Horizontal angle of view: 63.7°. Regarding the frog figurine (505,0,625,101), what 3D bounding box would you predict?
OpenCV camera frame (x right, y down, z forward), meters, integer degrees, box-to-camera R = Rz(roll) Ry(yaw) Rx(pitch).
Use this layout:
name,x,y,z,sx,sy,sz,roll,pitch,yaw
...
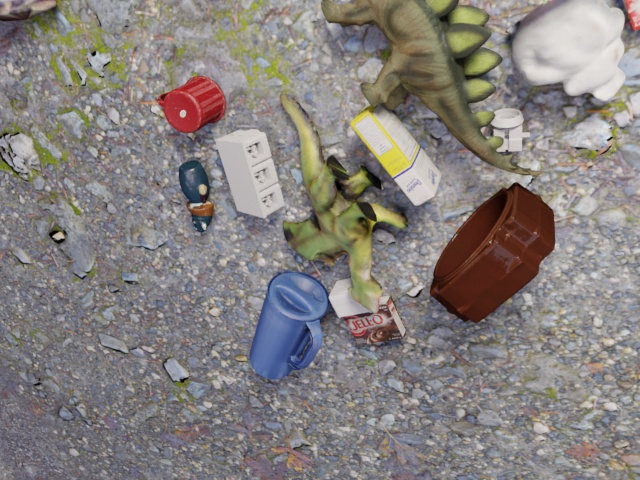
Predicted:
name,x,y,z,sx,sy,sz,roll,pitch,yaw
frog figurine,0.342,-0.251,0.695,0.136,0.124,0.159,-32,93,13

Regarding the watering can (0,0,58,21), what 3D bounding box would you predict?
name,x,y,z,sx,sy,sz,roll,pitch,yaw
watering can,-0.616,-0.512,0.932,0.347,0.106,0.220,3,120,20

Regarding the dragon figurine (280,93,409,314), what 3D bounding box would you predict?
name,x,y,z,sx,sy,sz,roll,pitch,yaw
dragon figurine,0.003,-0.048,0.959,0.412,0.124,0.238,53,129,8
